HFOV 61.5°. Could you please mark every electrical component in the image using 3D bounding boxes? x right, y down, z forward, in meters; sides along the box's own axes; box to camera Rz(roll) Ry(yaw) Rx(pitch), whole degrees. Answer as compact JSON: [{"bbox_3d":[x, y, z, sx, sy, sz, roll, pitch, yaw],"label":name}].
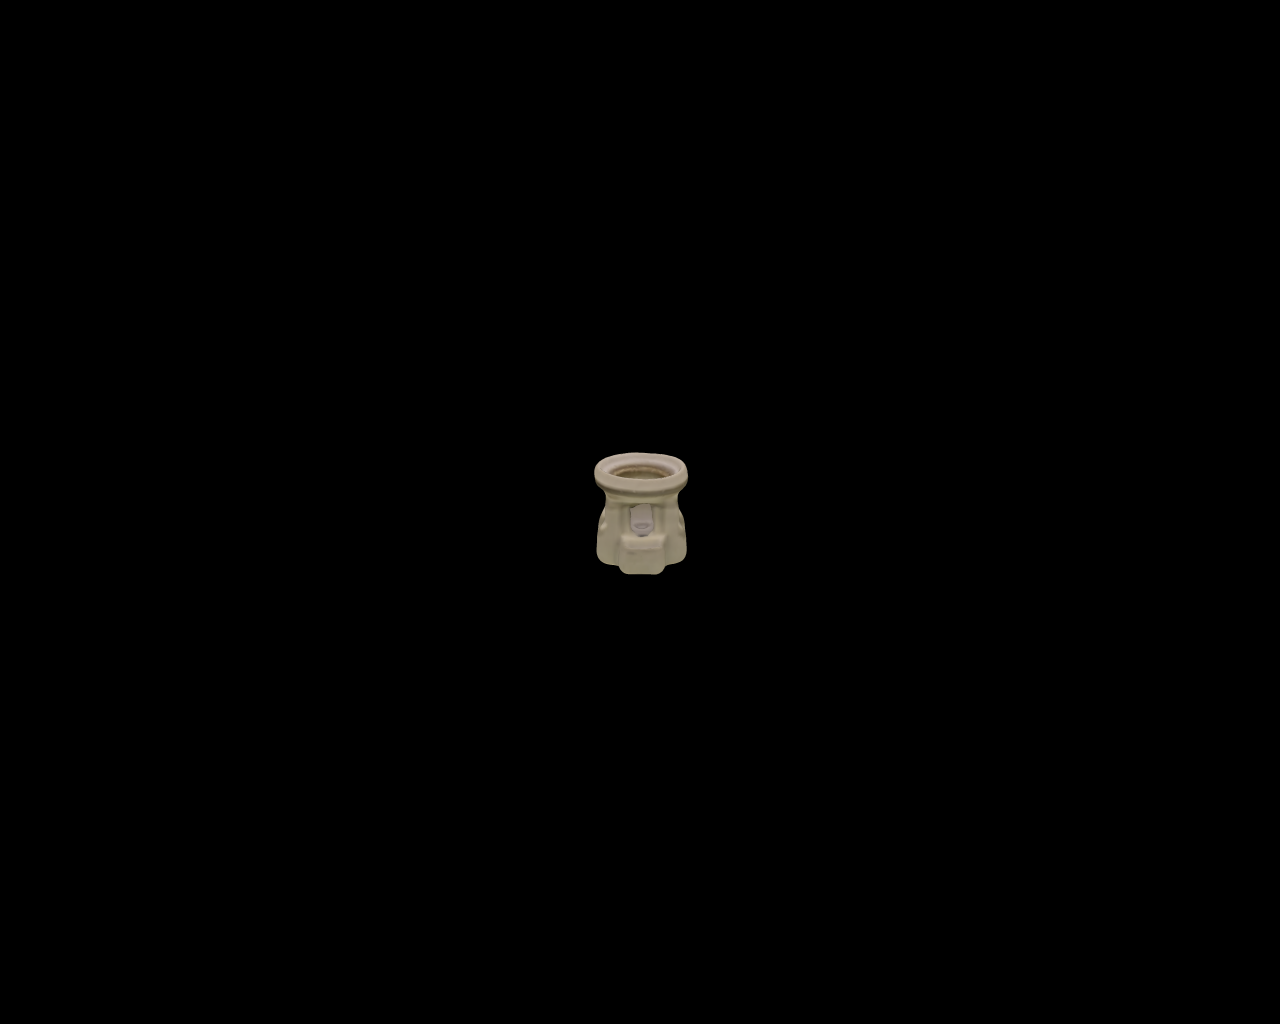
[{"bbox_3d":[0.001,-0.003,0.650,0.058,0.056,0.078,0,21,0],"label":"electrical component"}]
